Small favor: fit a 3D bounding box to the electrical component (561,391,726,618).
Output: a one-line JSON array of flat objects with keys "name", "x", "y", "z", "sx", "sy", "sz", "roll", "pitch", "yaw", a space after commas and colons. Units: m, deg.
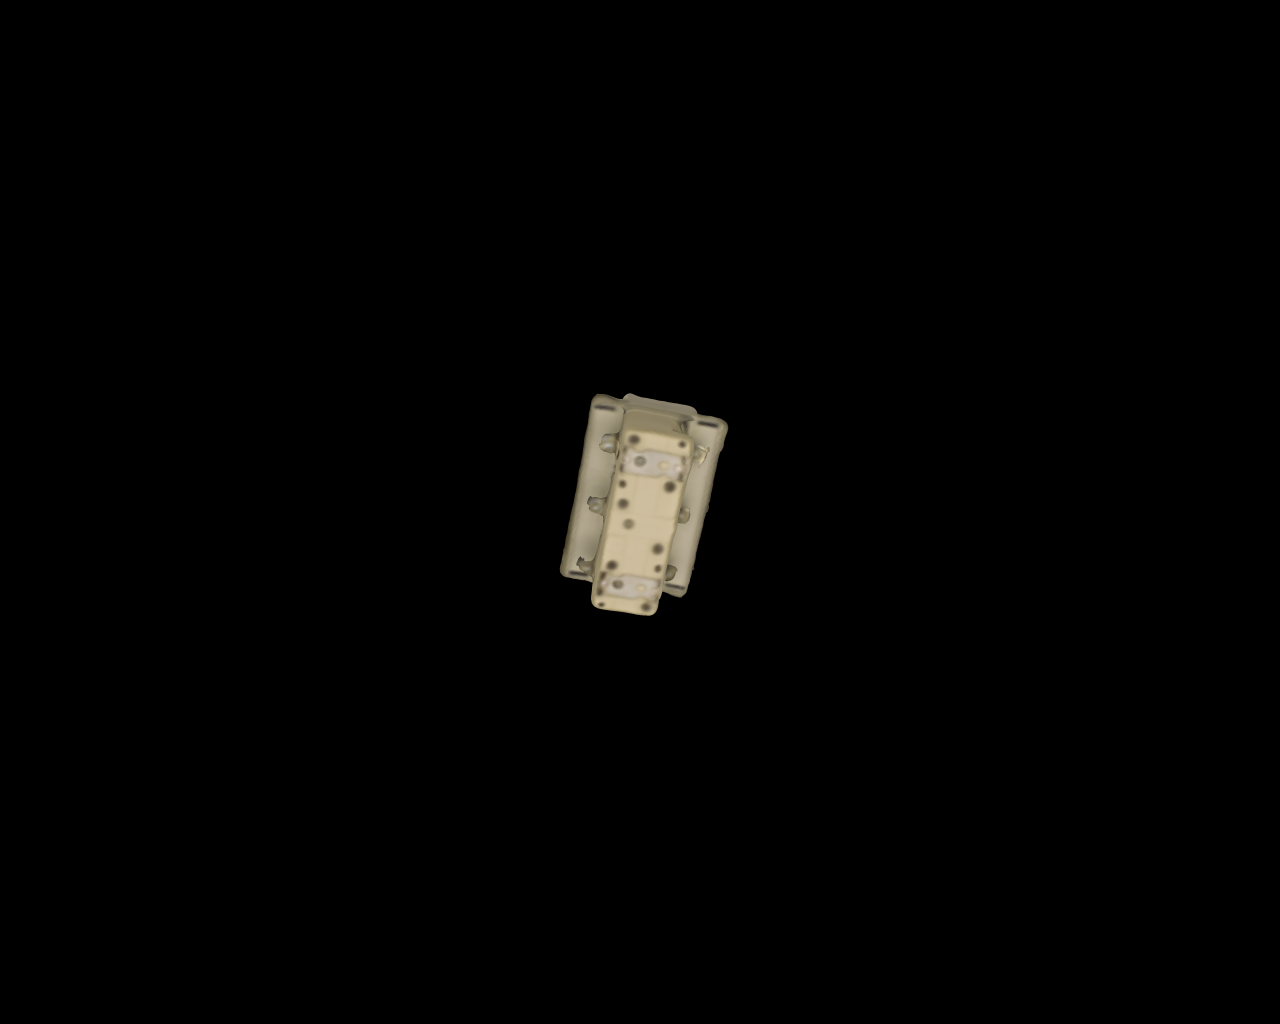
[{"name": "electrical component", "x": 0.001, "y": -0.003, "z": 0.650, "sx": 0.079, "sy": 0.121, "sz": 0.063, "roll": 11, "pitch": 24, "yaw": -5}]
